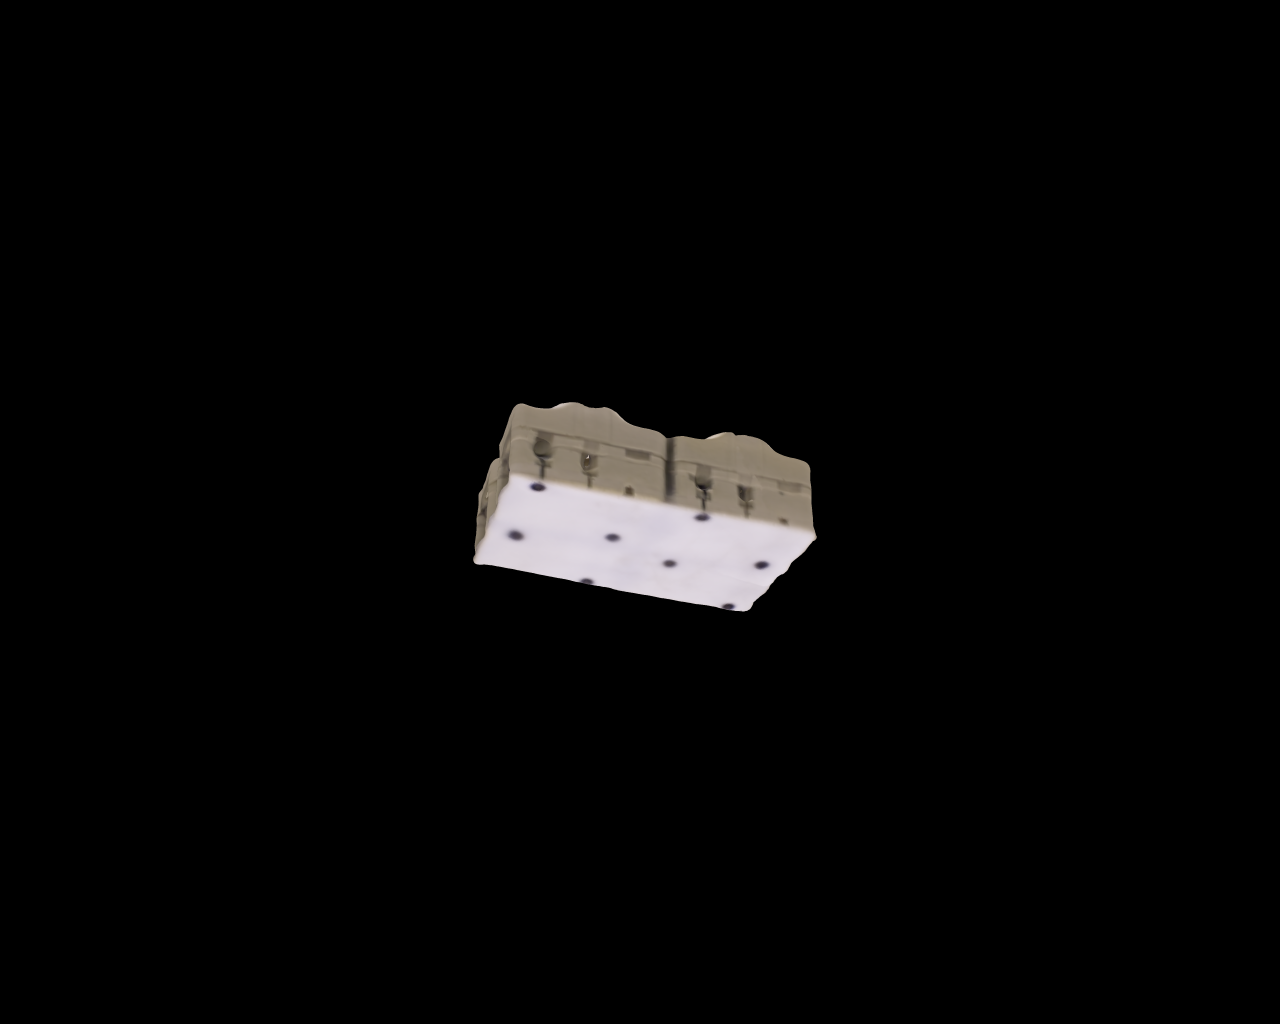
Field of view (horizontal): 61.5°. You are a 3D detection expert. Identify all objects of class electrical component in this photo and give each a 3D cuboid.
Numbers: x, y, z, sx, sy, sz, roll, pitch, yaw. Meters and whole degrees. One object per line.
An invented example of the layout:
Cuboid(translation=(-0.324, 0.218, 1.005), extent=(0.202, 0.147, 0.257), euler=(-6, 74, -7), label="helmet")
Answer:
Cuboid(translation=(0.001, -0.003, 0.650), extent=(0.186, 0.060, 0.105), euler=(11, -35, -16), label="electrical component")
